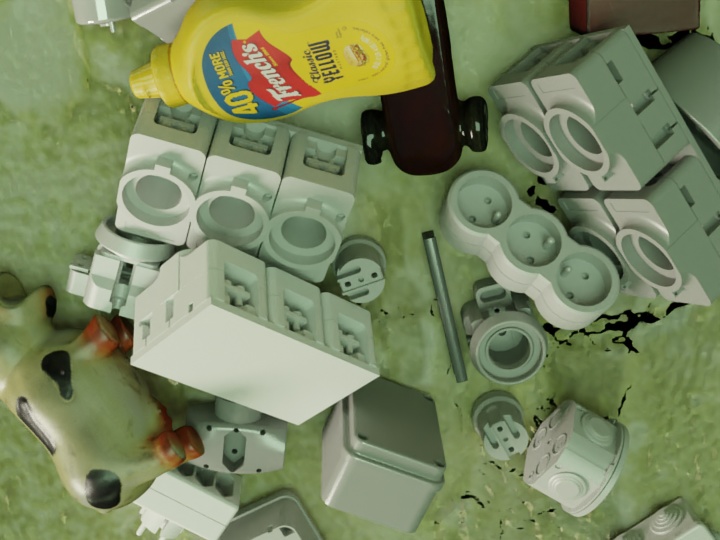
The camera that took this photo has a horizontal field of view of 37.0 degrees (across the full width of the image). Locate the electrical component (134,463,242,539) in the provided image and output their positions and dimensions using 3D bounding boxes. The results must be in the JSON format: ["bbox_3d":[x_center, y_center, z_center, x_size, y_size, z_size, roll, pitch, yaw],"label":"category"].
[{"bbox_3d":[-0.148,0.184,0.845,0.083,0.047,0.075,30,106,-13],"label":"electrical component"}]

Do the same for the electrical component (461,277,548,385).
[{"bbox_3d":[0.108,0.051,0.803,0.058,0.057,0.078,-15,110,3],"label":"electrical component"}]

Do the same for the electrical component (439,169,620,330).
[{"bbox_3d":[0.116,-0.009,0.778,0.138,0.073,0.052,39,72,7],"label":"electrical component"}]

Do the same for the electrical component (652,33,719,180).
[{"bbox_3d":[0.244,-0.113,0.727,0.060,0.108,0.108,-45,106,7],"label":"electrical component"}]

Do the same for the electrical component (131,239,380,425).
[{"bbox_3d":[-0.072,0.044,0.755,0.150,0.061,0.089,27,133,-37],"label":"electrical component"}]

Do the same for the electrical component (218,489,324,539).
[{"bbox_3d":[-0.063,0.243,0.865,0.078,0.057,0.113,-26,109,7],"label":"electrical component"}]

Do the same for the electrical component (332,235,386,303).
[{"bbox_3d":[0.000,0.000,0.785,0.040,0.046,0.040,-1,110,-2],"label":"electrical component"}]

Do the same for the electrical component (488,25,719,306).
[{"bbox_3d":[0.175,-0.064,0.731,0.060,0.105,0.186,-41,109,-16],"label":"electrical component"}]

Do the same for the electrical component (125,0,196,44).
[{"bbox_3d":[-0.115,-0.180,0.701,0.064,0.042,0.081,-18,154,27],"label":"electrical component"}]

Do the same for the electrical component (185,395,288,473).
[{"bbox_3d":[-0.094,0.112,0.823,0.077,0.043,0.079,6,110,-5],"label":"electrical component"}]

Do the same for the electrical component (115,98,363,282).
[{"bbox_3d":[-0.084,-0.054,0.736,0.150,0.061,0.089,15,135,-8],"label":"electrical component"}]

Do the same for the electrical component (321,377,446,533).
[{"bbox_3d":[0.017,0.131,0.799,0.078,0.113,0.057,21,110,-10],"label":"electrical component"}]

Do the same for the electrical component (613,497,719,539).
[{"bbox_3d":[0.259,0.248,0.886,0.100,0.048,0.099,-36,107,10],"label":"electrical component"}]

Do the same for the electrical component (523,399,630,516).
[{"bbox_3d":[0.167,0.144,0.829,0.051,0.080,0.080,30,106,-7],"label":"electrical component"}]

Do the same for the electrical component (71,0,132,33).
[{"bbox_3d":[-0.174,-0.197,0.709,0.040,0.040,0.078,-8,110,0],"label":"electrical component"}]

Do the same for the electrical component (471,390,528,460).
[{"bbox_3d":[0.110,0.121,0.835,0.040,0.046,0.040,-1,110,-3],"label":"electrical component"}]

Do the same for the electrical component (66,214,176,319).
[{"bbox_3d":[-0.165,-0.004,0.771,0.078,0.058,0.057,16,111,-8],"label":"electrical component"}]
